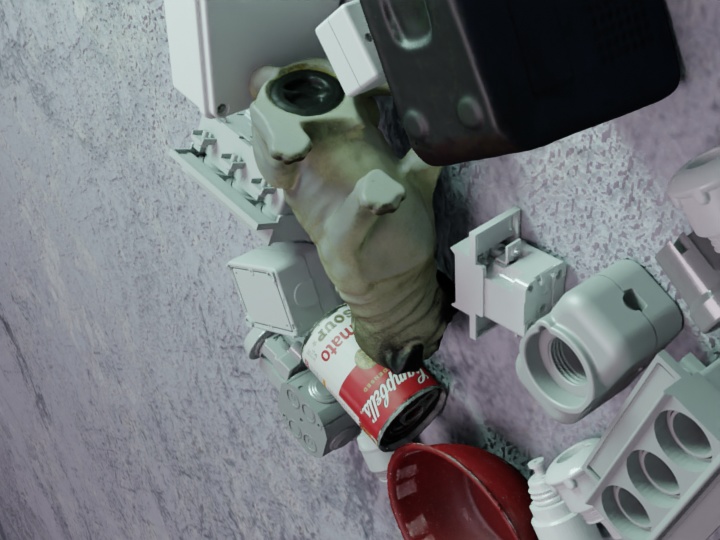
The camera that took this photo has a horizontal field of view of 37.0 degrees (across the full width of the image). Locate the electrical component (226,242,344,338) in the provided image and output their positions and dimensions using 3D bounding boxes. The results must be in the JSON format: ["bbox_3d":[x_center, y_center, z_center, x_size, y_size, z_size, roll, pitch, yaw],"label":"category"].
[{"bbox_3d":[-0.063,0.012,0.900,0.096,0.061,0.061,8,120,55],"label":"electrical component"}]

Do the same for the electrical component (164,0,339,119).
[{"bbox_3d":[-0.071,-0.171,0.718,0.056,0.109,0.108,41,144,37],"label":"electrical component"}]

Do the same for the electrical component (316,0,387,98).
[{"bbox_3d":[0.024,-0.144,0.634,0.077,0.066,0.047,-22,95,60],"label":"electrical component"}]

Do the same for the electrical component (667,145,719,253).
[{"bbox_3d":[0.179,-0.027,0.511,0.062,0.048,0.048,59,151,-9],"label":"electrical component"}]

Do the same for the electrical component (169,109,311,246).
[{"bbox_3d":[-0.083,-0.078,0.854,0.121,0.079,0.063,40,121,34],"label":"electrical component"}]

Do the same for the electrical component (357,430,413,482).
[{"bbox_3d":[0.027,0.157,0.895,0.043,0.043,0.062,-11,106,59],"label":"electrical component"}]

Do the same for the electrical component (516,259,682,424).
[{"bbox_3d":[0.133,0.045,0.624,0.053,0.059,0.095,51,148,19],"label":"electrical component"}]

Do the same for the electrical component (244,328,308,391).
[{"bbox_3d":[-0.073,0.075,0.983,0.055,0.048,0.066,43,146,18],"label":"electrical component"}]

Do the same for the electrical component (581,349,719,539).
[{"bbox_3d":[0.180,0.101,0.593,0.078,0.063,0.121,48,147,25],"label":"electrical component"}]

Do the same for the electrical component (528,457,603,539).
[{"bbox_3d":[0.136,0.166,0.736,0.040,0.040,0.078,-16,100,60],"label":"electrical component"}]

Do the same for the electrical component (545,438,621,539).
[{"bbox_3d":[0.153,0.142,0.690,0.062,0.048,0.048,55,150,0],"label":"electrical component"}]

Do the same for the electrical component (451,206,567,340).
[{"bbox_3d":[0.094,0.008,0.674,0.064,0.042,0.081,29,137,39],"label":"electrical component"}]

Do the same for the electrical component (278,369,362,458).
[{"bbox_3d":[-0.032,0.121,0.950,0.080,0.051,0.080,37,142,37],"label":"electrical component"}]

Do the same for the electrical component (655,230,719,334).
[{"bbox_3d":[0.177,0.003,0.543,0.046,0.040,0.040,58,150,18],"label":"electrical component"}]
